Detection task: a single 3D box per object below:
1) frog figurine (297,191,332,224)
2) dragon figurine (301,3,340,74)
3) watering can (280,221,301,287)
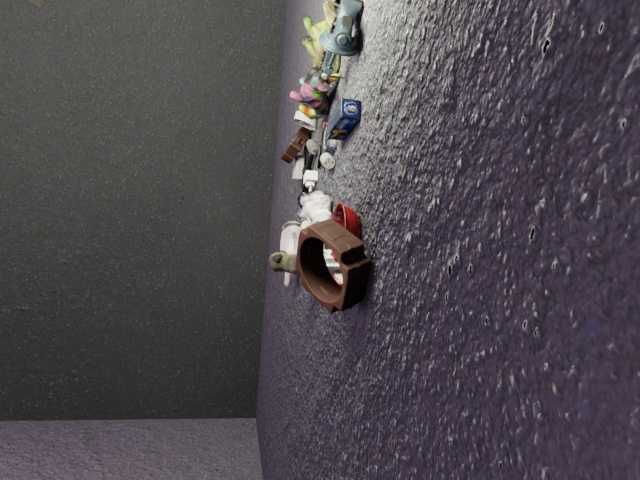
[{"bbox_3d":[0.005,-0.087,1.735,0.161,0.123,0.135,32,115,36],"label":"frog figurine"},{"bbox_3d":[0.016,-0.671,1.841,0.400,0.122,0.248,94,165,-54],"label":"dragon figurine"},{"bbox_3d":[-0.128,0.058,2.278,0.340,0.104,0.229,113,158,-60],"label":"watering can"}]
